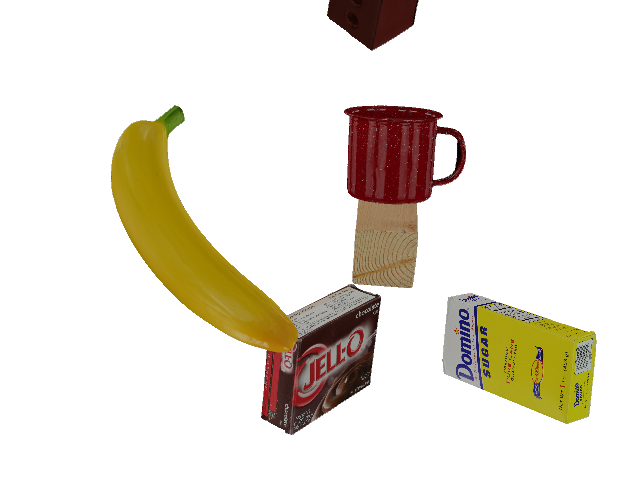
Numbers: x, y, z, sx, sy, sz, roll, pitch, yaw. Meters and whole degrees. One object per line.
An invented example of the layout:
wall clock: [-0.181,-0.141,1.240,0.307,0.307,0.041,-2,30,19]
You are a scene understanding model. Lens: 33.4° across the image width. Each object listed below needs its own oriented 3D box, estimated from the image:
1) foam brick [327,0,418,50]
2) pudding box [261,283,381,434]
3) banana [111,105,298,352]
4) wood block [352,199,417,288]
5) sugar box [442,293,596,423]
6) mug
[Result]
foam brick: [0.044,-0.198,0.824,0.051,0.053,0.078,-38,-24,-28]
pudding box: [0.001,0.096,0.887,0.039,0.090,0.113,23,30,30]
banana: [-0.082,-0.009,0.646,0.069,0.198,0.037,-18,-30,-18]
wood block: [0.099,-0.016,1.619,0.091,0.090,0.206,4,25,2]
sugar box: [0.208,0.122,1.143,0.048,0.093,0.177,-8,16,-41]
mug: [0.079,-0.081,1.011,0.117,0.081,0.093,3,14,2]
